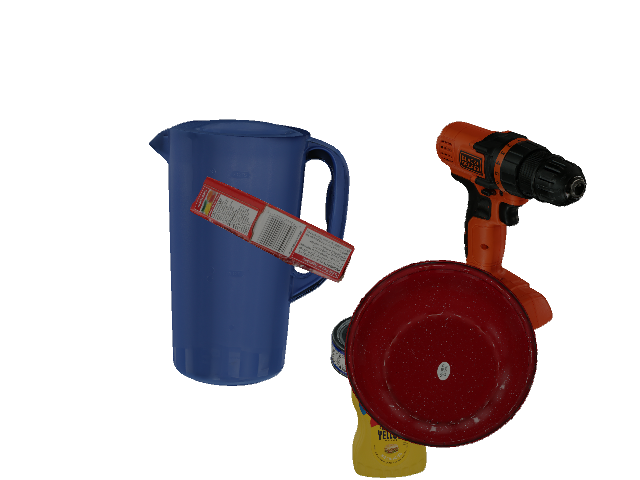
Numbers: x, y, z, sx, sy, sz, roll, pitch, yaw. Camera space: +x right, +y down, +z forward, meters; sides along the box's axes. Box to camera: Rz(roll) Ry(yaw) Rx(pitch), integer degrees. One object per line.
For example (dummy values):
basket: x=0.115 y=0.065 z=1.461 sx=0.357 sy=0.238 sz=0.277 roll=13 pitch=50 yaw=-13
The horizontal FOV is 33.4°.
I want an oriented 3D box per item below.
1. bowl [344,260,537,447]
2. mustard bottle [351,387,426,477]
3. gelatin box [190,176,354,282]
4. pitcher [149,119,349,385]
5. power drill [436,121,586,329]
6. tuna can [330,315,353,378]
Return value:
bowl: x=0.098 y=0.099 z=0.873 sx=0.162 sy=0.162 sz=0.055 roll=0 pitch=7 yaw=6
mustard bottle: x=0.088 y=0.209 z=1.382 sx=0.096 sy=0.192 sz=0.058 roll=-2 pitch=14 yaw=-1
gelatin box: x=-0.032 y=-0.007 z=0.717 sx=0.089 sy=0.030 sz=0.073 roll=26 pitch=0 yaw=-42
pitcher: x=-0.071 y=0.008 z=1.007 sx=0.144 sy=0.243 sz=0.149 roll=-7 pitch=16 yaw=-40
power drill: x=0.181 y=-0.011 z=1.012 sx=0.057 sy=0.188 sz=0.185 roll=-16 pitch=26 yaw=-25
tuna can: x=0.054 y=0.114 z=1.145 sx=0.086 sy=0.034 sz=0.086 roll=0 pitch=29 yaw=0
